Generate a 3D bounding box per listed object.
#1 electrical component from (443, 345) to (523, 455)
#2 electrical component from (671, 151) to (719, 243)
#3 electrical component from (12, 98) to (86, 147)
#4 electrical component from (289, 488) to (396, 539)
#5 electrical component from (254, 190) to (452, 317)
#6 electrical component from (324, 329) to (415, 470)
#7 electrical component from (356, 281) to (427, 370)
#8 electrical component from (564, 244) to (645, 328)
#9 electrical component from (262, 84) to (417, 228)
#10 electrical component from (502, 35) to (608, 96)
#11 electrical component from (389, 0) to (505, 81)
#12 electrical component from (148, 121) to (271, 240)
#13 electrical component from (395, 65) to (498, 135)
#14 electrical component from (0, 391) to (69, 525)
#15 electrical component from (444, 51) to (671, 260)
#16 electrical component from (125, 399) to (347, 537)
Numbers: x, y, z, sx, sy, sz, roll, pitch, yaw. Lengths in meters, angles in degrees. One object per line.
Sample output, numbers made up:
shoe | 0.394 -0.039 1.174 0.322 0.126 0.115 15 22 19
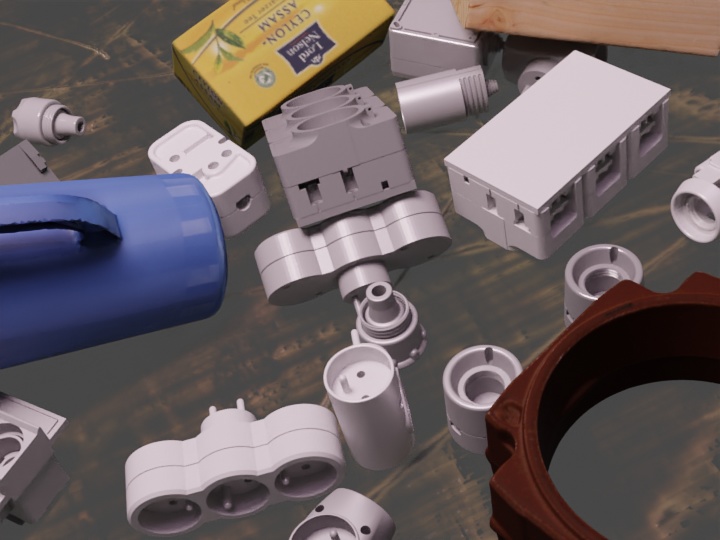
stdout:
electrical component | 0.080 0.080 0.676 0.055 0.047 0.055 -8 47 8
electrical component | 0.252 -0.049 0.751 0.055 0.048 0.066 -31 48 -24
electrical component | -0.277 -0.132 0.967 0.062 0.043 0.043 9 51 20
electrical component | -0.002 0.175 0.613 0.079 0.044 0.077 19 56 28
electrical component | 0.000 0.000 0.769 0.138 0.052 0.073 -18 71 -2
electrical component | 0.005 0.073 0.681 0.044 0.077 0.079 -14 46 2
electrical component | 0.018 0.034 0.724 0.048 0.062 0.048 -7 47 8
electrical component | 0.162 0.016 0.713 0.055 0.047 0.055 -7 47 8
electrical component | -0.021 -0.093 0.809 0.089 0.061 0.150 -19 19 -2
electrical component | 0.153 -0.161 0.879 0.077 0.043 0.079 13 53 25
electrical component | 0.079 -0.193 0.921 0.096 0.061 0.061 15 54 16
electrical component | -0.118 -0.069 0.856 0.054 0.059 0.095 -39 50 -20
electrical component | 0.073 -0.142 0.883 0.081 0.043 0.043 -13 47 3
electrical component | -0.259 0.120 0.718 0.121 0.063 0.078 16 54 27
electrical component | 0.148 -0.085 0.799 0.150 0.061 0.089 -40 51 -21
electrical component | -0.082 0.113 0.684 0.138 0.052 0.073 -15 47 1
